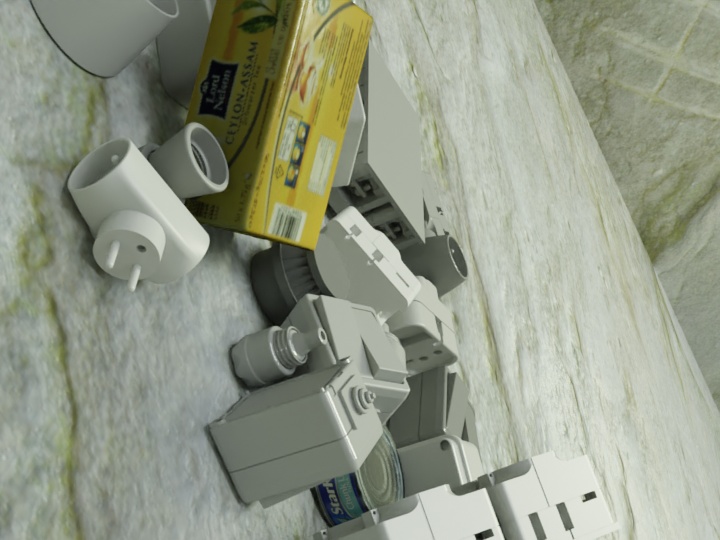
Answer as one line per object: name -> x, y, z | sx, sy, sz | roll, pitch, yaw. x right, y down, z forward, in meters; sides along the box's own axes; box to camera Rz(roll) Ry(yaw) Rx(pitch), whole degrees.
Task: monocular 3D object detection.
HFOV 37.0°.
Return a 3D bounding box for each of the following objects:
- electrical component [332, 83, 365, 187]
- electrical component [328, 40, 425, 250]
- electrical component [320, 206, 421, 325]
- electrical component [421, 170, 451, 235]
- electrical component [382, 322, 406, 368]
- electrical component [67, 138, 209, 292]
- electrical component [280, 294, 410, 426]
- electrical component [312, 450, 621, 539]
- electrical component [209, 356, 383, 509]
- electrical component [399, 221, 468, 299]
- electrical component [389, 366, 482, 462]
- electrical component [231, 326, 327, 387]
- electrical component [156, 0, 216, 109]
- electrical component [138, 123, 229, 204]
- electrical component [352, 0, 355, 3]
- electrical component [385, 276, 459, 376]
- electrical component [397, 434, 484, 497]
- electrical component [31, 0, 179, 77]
electrical component -> -0.037, -0.133, 0.848 | 0.108, 0.056, 0.108 | 108, -28, -65
electrical component -> 0.007, -0.111, 0.996 | 0.105, 0.060, 0.186 | 52, 26, -38
electrical component -> 0.000, 0.000, 0.856 | 0.089, 0.050, 0.055 | 49, 22, -2
electrical component -> 0.053, -0.051, 1.066 | 0.056, 0.050, 0.089 | 7, 63, -67
electrical component -> 0.015, 0.069, 0.868 | 0.043, 0.043, 0.062 | 53, 25, -37
electrical component -> -0.127, -0.021, 0.600 | 0.077, 0.044, 0.079 | 54, 25, -34
electrical component -> -0.011, 0.068, 0.721 | 0.062, 0.061, 0.096 | 13, 37, -36
electrical component -> 0.059, 0.170, 0.686 | 0.186, 0.105, 0.060 | -7, 71, -39
electrical component -> -0.030, 0.098, 0.651 | 0.061, 0.096, 0.062 | 67, 21, -7
electrical component -> 0.055, -0.012, 0.997 | 0.044, 0.077, 0.079 | 48, 29, -43
electrical component -> 0.063, 0.136, 0.897 | 0.061, 0.061, 0.096 | 57, 24, -29
electrical component -> -0.050, 0.052, 0.694 | 0.035, 0.061, 0.035 | 51, 27, -39
electrical component -> -0.104, -0.170, 0.783 | 0.078, 0.057, 0.113 | 33, 40, -57
electrical component -> -0.114, -0.059, 0.652 | 0.045, 0.055, 0.045 | 51, 27, -39
electrical component -> -0.038, -0.235, 0.950 | 0.108, 0.060, 0.108 | 162, -90, -86
electrical component -> 0.044, 0.046, 0.945 | 0.095, 0.054, 0.059 | 41, 34, -51
electrical component -> 0.058, 0.188, 0.810 | 0.057, 0.078, 0.113 | 30, 43, -63
electrical component -> -0.162, -0.179, 0.672 | 0.099, 0.064, 0.099 | 51, 14, -19
